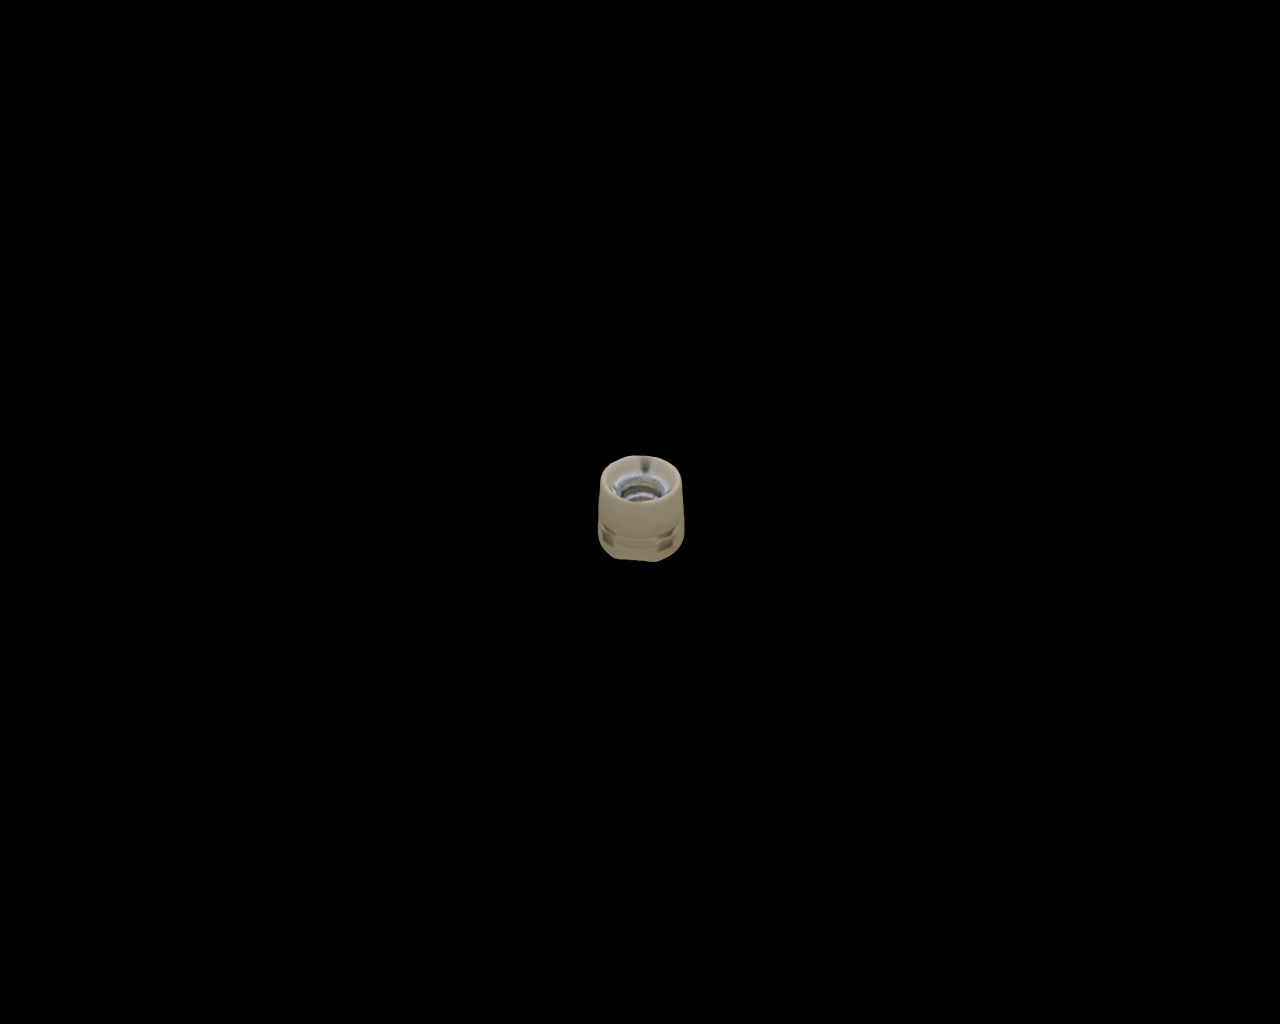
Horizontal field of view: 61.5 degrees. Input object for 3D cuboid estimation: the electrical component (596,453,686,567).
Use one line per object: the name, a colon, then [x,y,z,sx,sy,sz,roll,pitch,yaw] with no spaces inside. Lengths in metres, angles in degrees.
electrical component: [0.001,-0.003,0.650,0.055,0.047,0.055,0,40,0]
